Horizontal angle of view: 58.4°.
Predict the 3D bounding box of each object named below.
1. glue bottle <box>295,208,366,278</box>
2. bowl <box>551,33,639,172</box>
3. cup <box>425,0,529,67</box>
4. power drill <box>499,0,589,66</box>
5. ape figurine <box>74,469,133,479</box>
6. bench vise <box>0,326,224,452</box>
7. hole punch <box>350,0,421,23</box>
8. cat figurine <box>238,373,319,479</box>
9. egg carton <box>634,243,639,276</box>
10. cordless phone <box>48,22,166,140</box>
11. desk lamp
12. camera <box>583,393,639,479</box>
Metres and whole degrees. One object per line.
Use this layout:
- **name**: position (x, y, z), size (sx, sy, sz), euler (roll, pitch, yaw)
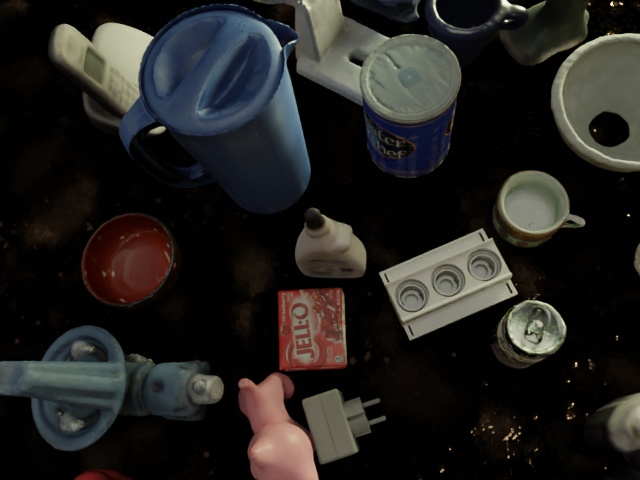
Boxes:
- **glue bottle**: position (0.005, 0.002, 0.593), size (0.078, 0.173, 0.037), euler (2, 72, 9)
- **bowl**: position (0.340, -0.143, 0.647), size (0.167, 0.075, 0.167), euler (-2, 72, 7)
- **cup**: position (0.185, -0.254, 0.693), size (0.117, 0.095, 0.092), euler (9, 74, 10)
- **power drill**: position (0.265, -0.294, 0.635), size (0.229, 0.208, 0.075), euler (-27, 70, -2)
- **ape figurine**: position (-0.228, 0.273, 0.579), size (0.076, 0.092, 0.078), euler (-8, 71, 5)
- **bench vise**: position (-0.209, 0.130, 0.555), size (0.207, 0.220, 0.121), euler (-18, 71, 2)
- **hole punch**: position (0.094, -0.354, 0.740), size (0.108, 0.091, 0.101), euler (27, 78, 15)
- **cat figurine**: position (-0.047, 0.193, 0.567), size (0.067, 0.118, 0.127), euler (-28, 71, -2)
- **egg carton**: position (0.405, 0.002, 0.595), size (0.107, 0.069, 0.150), euler (38, 81, 17)
- **cordless phone**: position (-0.253, -0.217, 0.692), size (0.094, 0.185, 0.147), euler (-5, 71, 6)
- **desk lamp**: position (0.000, -0.286, 0.665), size (0.203, 0.214, 0.118), euler (31, 79, 16)
- **camera**: position (0.289, 0.228, 0.520), size (0.137, 0.101, 0.143), euler (-26, 71, -1)
